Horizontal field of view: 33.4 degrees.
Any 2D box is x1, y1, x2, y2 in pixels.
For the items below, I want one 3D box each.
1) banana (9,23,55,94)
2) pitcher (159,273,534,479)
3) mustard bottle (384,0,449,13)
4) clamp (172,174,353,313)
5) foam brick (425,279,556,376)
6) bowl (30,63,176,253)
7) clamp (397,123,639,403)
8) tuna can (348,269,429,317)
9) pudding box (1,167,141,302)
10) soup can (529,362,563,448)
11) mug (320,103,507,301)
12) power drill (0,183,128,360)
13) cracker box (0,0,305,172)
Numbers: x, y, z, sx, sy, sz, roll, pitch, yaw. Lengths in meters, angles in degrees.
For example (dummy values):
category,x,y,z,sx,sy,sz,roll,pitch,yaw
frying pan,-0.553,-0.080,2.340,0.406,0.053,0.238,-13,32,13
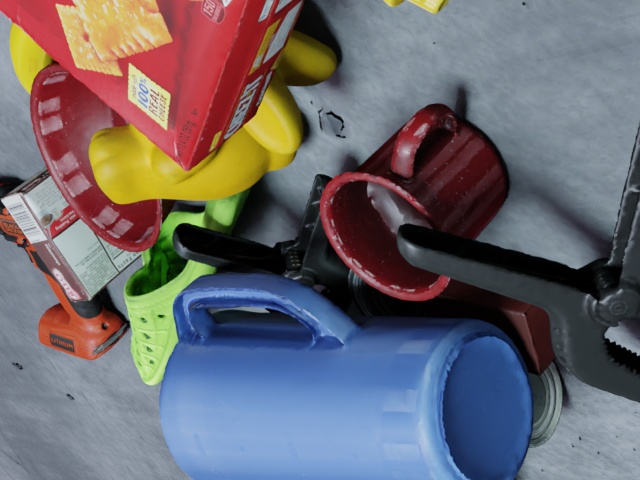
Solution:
category,x,y,z,sx,sy,sz,roll,pitch,yaw
banana,-0.206,-0.163,0.834,0.069,0.037,0.198,27,150,-12
pitcher,0.009,0.100,0.704,0.149,0.145,0.243,16,164,-42
mustard bottle,-0.005,-0.188,0.575,0.191,0.058,0.096,41,143,7
clamp,-0.012,0.013,0.765,0.120,0.039,0.171,-19,148,23
foam brick,0.117,0.045,0.689,0.078,0.051,0.053,10,132,40
bowl,-0.159,-0.073,0.843,0.162,0.055,0.162,30,137,32
clamp,0.151,0.028,0.598,0.165,0.036,0.210,-24,120,16
tuna can,0.063,0.036,0.752,0.086,0.033,0.086,27,141,24
pudding box,-0.207,-0.016,0.931,0.039,0.089,0.113,-6,120,47
soup can,0.109,0.108,0.747,0.102,0.068,0.068,-4,122,47
mug,0.060,-0.032,0.643,0.093,0.081,0.117,26,141,26
power drill,-0.283,0.027,1.081,0.185,0.057,0.187,12,133,39
cracker box,-0.108,-0.159,0.522,0.214,0.072,0.164,40,144,6
